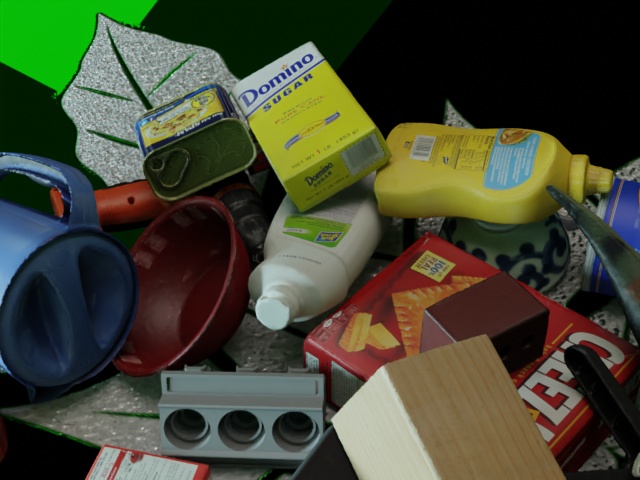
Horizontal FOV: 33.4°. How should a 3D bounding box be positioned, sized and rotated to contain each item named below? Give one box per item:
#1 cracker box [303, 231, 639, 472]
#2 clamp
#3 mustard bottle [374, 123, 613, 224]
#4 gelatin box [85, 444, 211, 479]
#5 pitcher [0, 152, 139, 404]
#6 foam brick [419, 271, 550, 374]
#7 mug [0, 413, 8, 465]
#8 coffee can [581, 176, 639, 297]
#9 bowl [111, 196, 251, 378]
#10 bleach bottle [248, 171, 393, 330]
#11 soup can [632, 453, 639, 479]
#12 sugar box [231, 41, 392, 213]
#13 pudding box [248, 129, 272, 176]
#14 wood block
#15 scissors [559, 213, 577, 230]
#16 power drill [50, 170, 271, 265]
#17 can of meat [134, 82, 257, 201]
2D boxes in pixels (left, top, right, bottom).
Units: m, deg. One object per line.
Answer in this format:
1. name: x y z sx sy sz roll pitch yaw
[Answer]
1. cracker box: 0.118 0.100 0.836 0.214 0.072 0.164 30 52 31
2. clamp: 0.217 0.164 0.734 0.171 0.039 0.120 37 65 1
3. mustard bottle: 0.148 -0.056 0.902 0.192 0.058 0.096 4 43 20
4. gelatin box: -0.132 0.194 0.780 0.089 0.030 0.073 8 45 13
5. pitcher: -0.273 0.014 0.892 0.243 0.145 0.149 20 58 38
6. foam brick: 0.119 0.068 0.778 0.078 0.053 0.051 -24 47 -21
7. mug: -0.296 0.135 0.817 0.117 0.081 0.093 21 47 24
8. coffee can: 0.302 0.009 0.901 0.140 0.103 0.102 13 44 17
9. bowl: -0.108 0.047 0.889 0.162 0.055 0.162 -28 47 34
10. bleach bottle: -0.006 0.001 0.910 0.103 0.068 0.250 5 27 17
11. soup can: 0.262 0.163 0.688 0.102 0.069 0.068 43 54 5
12. sugar box: -0.013 -0.105 0.946 0.093 0.048 0.176 -30 42 -1
13. pudding box: -0.027 -0.106 1.053 0.090 0.039 0.113 -19 13 12
14. wood block: 0.101 0.176 0.672 0.090 0.091 0.206 -12 64 -32
15. scissors: 0.157 -0.048 1.040 0.202 0.016 0.096 25 49 28
16. power drill: -0.147 -0.019 1.000 0.187 0.057 0.185 -16 39 -17
17. can of meat: -0.118 -0.093 0.987 0.102 0.057 0.084 -25 38 -1
